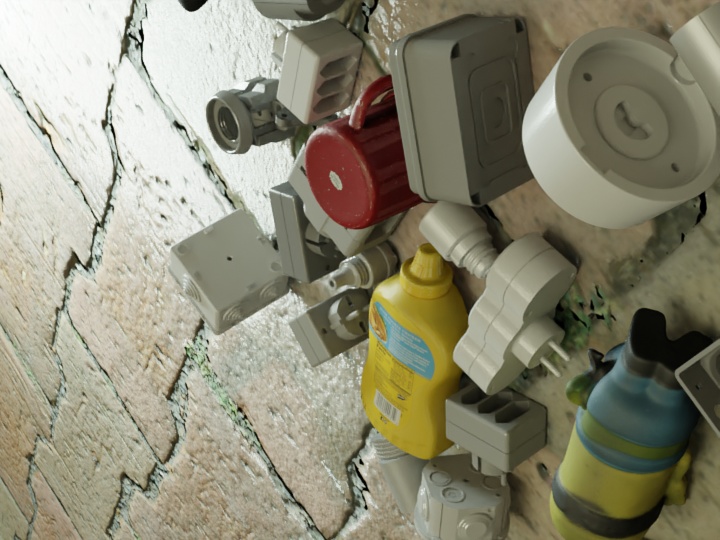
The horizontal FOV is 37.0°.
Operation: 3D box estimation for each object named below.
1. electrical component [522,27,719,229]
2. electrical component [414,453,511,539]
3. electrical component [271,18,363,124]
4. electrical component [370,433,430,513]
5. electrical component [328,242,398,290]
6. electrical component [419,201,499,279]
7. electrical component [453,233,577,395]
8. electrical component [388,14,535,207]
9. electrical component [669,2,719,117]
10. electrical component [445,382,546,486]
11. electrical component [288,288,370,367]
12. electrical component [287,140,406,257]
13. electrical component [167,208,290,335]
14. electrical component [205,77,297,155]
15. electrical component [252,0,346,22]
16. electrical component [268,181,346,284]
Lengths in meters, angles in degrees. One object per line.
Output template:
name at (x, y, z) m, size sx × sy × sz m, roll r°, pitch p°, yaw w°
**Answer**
electrical component at (0.144, -0.075, 0.610) m, size 0.108 × 0.108 × 0.060 m, roll 58°, pitch 152°, yaw 8°
electrical component at (0.086, 0.193, 0.893) m, size 0.080 × 0.080 × 0.051 m, roll 30°, pitch 130°, yaw 40°
electrical component at (-0.044, -0.168, 0.851) m, size 0.077 × 0.047 × 0.065 m, roll 44°, pitch 142°, yaw 26°
electrical component at (0.040, 0.173, 0.973) m, size 0.043 × 0.043 × 0.081 m, roll -18°, pitch 97°, yaw 56°
electrical component at (0.000, 0.000, 0.892) m, size 0.035 × 0.061 × 0.035 m, roll 32°, pitch 136°, yaw 38°
electrical component at (0.078, -0.021, 0.792) m, size 0.078 × 0.040 × 0.040 m, roll 50°, pitch 144°, yaw 19°
electrical component at (0.120, 0.045, 0.768) m, size 0.073 × 0.052 × 0.138 m, roll 45°, pitch 143°, yaw 24°
electrical component at (0.070, -0.106, 0.712) m, size 0.057 × 0.078 × 0.113 m, roll 15°, pitch 123°, yaw 46°
electrical component at (0.204, -0.100, 0.565) m, size 0.081 × 0.043 × 0.043 m, roll 59°, pitch 146°, yaw 7°
electrical component at (0.107, 0.136, 0.852) m, size 0.066 × 0.047 × 0.076 m, roll 26°, pitch 130°, yaw 42°
electrical component at (-0.012, 0.043, 0.934) m, size 0.047 × 0.066 × 0.077 m, roll 62°, pitch 147°, yaw 3°
electrical component at (-0.012, -0.062, 0.876) m, size 0.089 × 0.050 × 0.055 m, roll 53°, pitch 145°, yaw 14°
electrical component at (-0.125, -0.001, 1.030) m, size 0.099 × 0.100 × 0.048 m, roll 51°, pitch 157°, yaw 18°
electrical component at (-0.097, -0.134, 0.936) m, size 0.078 × 0.057 × 0.058 m, roll 18°, pitch 126°, yaw 47°
electrical component at (-0.043, -0.212, 0.822) m, size 0.081 × 0.043 × 0.043 m, roll 18°, pitch 126°, yaw 47°
electrical component at (-0.033, -0.032, 0.928) m, size 0.076 × 0.047 × 0.083 m, roll 21°, pitch 128°, yaw 46°
